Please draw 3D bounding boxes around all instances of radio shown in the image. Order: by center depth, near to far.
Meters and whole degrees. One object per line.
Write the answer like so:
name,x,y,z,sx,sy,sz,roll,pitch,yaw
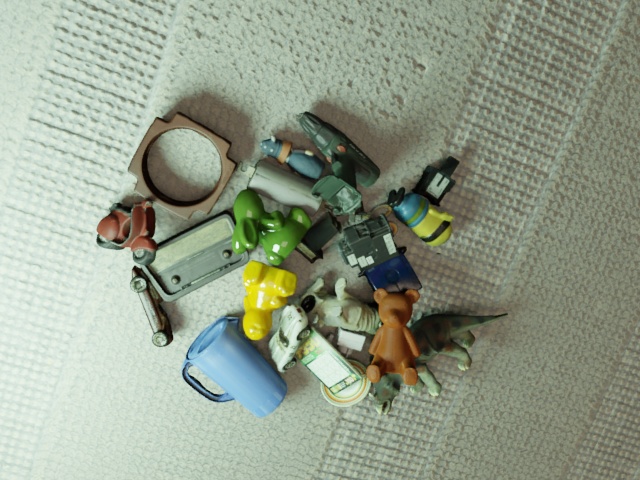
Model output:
radio,-0.284,0.038,1.238,0.230,0.073,0.131,-27,104,-2

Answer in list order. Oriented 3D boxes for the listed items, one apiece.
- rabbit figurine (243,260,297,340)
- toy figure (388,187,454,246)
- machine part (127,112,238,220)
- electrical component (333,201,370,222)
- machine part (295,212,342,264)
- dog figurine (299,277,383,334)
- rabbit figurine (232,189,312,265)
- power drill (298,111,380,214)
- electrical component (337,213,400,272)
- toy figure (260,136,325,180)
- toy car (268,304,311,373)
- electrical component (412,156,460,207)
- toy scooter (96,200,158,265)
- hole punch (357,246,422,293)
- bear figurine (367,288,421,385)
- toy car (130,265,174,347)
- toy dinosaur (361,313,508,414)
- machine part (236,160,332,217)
rabbit figurine,-0.138,0.144,1.242,0.122,0.162,0.173,15,77,-13
toy figure,0.241,-0.055,1.298,0.180,0.082,0.089,29,97,-21
machine part,-0.302,-0.163,1.190,0.201,0.087,0.201,29,94,-14
electrical component,0.076,-0.065,1.266,0.078,0.102,0.045,-11,94,10
machine part,-0.003,-0.004,1.277,0.084,0.039,0.139,40,120,-8
dog figurine,0.056,0.186,1.324,0.190,0.172,0.121,39,60,-40
rabbit figurine,-0.134,-0.031,1.208,0.170,0.121,0.159,42,59,-11
power drill,0.032,-0.167,1.195,0.232,0.207,0.086,34,123,-22
electrical component,0.112,0.011,1.278,0.134,0.058,0.114,-22,134,2
toy figure,-0.065,-0.190,1.238,0.154,0.058,0.064,27,90,-9
toy car,-0.077,0.236,1.280,0.056,0.074,0.201,-6,135,-35
electrical component,0.287,-0.149,1.307,0.075,0.048,0.119,27,95,-14
toy scooter,-0.413,-0.033,1.168,0.184,0.075,0.135,20,101,31
hole punch,0.177,0.094,1.320,0.142,0.092,0.115,-29,101,1
bear figurine,0.172,0.214,1.226,0.120,0.132,0.195,4,103,11
toy car,-0.385,0.151,1.238,0.053,0.089,0.202,-17,102,-5
toy dinosaur,0.272,0.266,1.359,0.405,0.131,0.192,-45,105,-5
machine part,-0.078,-0.118,1.239,0.243,0.079,0.079,22,97,-13
